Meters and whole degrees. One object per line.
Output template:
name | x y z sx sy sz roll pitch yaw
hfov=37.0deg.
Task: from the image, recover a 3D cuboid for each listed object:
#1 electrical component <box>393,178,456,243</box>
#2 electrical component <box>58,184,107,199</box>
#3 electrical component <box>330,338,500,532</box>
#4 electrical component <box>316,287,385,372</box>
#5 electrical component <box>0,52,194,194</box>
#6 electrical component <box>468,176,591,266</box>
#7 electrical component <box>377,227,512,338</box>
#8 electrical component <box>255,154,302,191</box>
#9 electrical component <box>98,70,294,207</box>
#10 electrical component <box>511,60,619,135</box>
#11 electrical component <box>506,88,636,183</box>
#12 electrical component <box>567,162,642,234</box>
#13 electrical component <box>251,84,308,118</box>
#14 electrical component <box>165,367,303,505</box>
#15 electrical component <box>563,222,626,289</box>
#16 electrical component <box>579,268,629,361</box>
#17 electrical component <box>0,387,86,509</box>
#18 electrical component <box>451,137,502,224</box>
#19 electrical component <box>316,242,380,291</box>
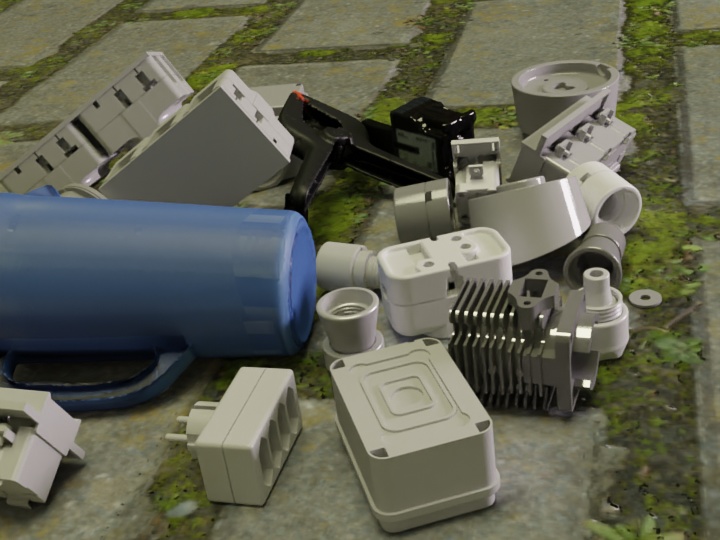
electrical component | 0.056 -0.049 0.931 0.047 0.055 0.055 -7 28 10
electrical component | -0.249 -0.031 0.950 0.080 0.080 0.051 9 38 28
electrical component | 0.032 0.099 0.661 0.078 0.057 0.113 -13 29 -10
electrical component | -0.006 0.046 0.769 0.045 0.055 0.045 -6 28 3
electrical component | -0.252 -0.130 1.052 0.186 0.060 0.105 -38 10 5
electrical component | 0.136 -0.041 0.876 0.099 0.064 0.099 -13 2 1
electrical component | 0.065 0.012 0.810 0.095 0.059 0.053 -12 29 -8
electrical component | -0.108 -0.115 1.095 0.089 0.050 0.055 -16 29 -17
electrical component | -0.144 -0.096 0.961 0.150 0.089 0.061 -36 20 19
electrical component | 0.211 -0.169 1.103 0.108 0.060 0.108 -6 28 3
electrical component | 0.196 -0.106 0.980 0.063 0.078 0.121 35 45 20
electrical component | 0.204 -0.058 0.909 0.055 0.055 0.047 -18 34 -19
electrical component | -0.114 -0.162 1.176 0.113 0.057 0.078 -3 29 8
electrical component | -0.087 0.104 0.692 0.076 0.047 0.083 1 30 16
electrical component | 0.187 -0.011 0.841 0.044 0.044 0.065 4 26 20
electrical component | 0.165 0.029 0.749 0.043 0.062 0.043 -6 28 3
electrical component | -0.253 0.112 0.696 0.121 0.078 0.063 3 59 19
electrical component | 0.105 -0.077 0.954 0.042 0.081 0.063 -3 51 10
electrical component | 0.000 0.000 0.868 0.078 0.040 0.040 7 32 24
